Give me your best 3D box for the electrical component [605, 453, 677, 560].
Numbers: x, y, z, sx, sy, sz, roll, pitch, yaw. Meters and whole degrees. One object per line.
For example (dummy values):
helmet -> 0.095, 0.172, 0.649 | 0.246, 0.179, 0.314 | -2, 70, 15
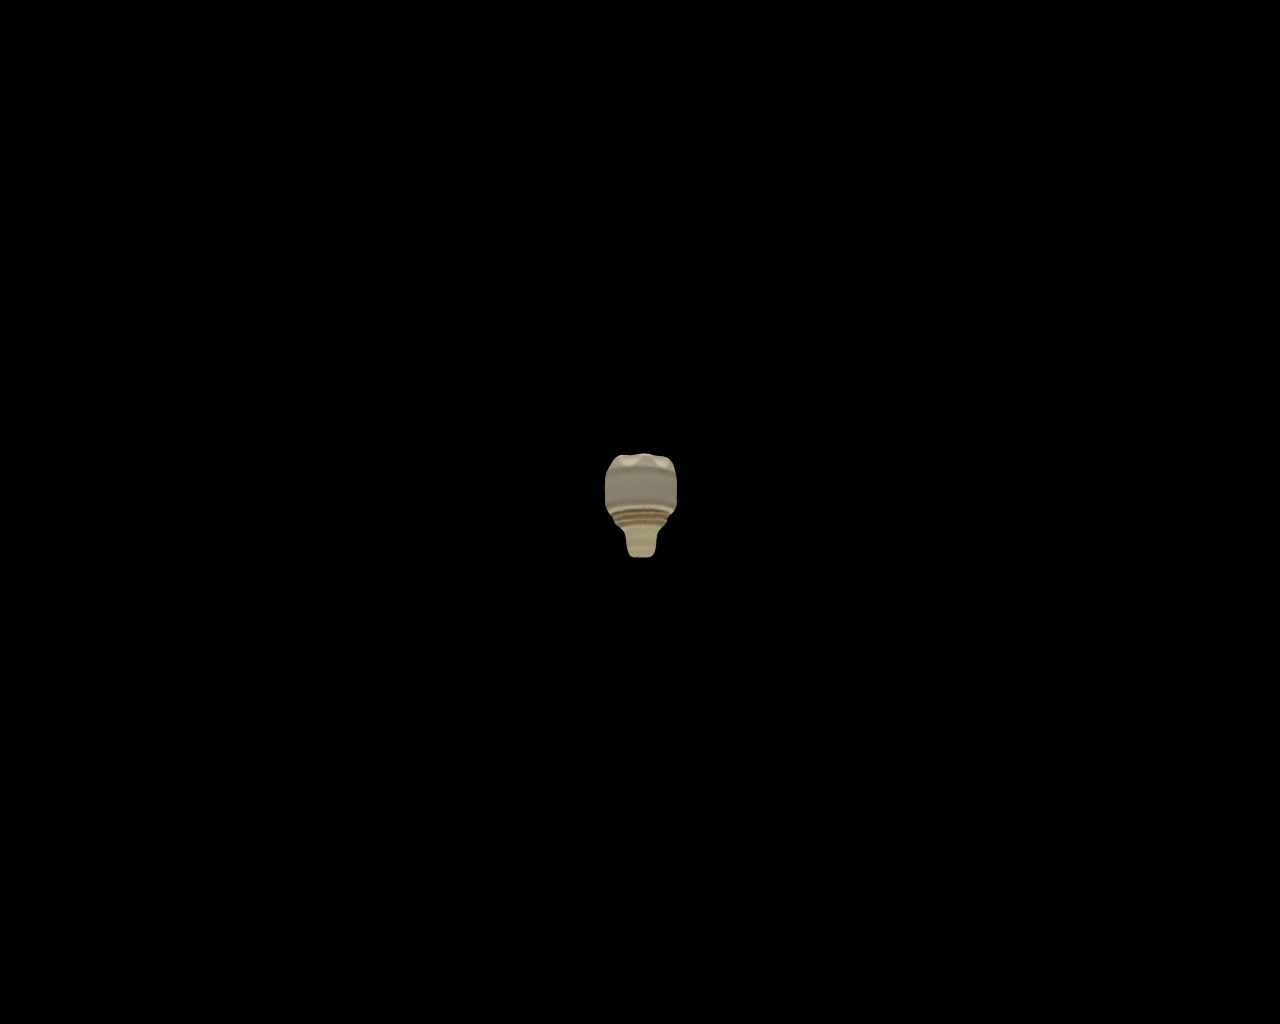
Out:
electrical component -> 0.001, -0.003, 0.650 | 0.043, 0.062, 0.043 | 0, -9, 0
